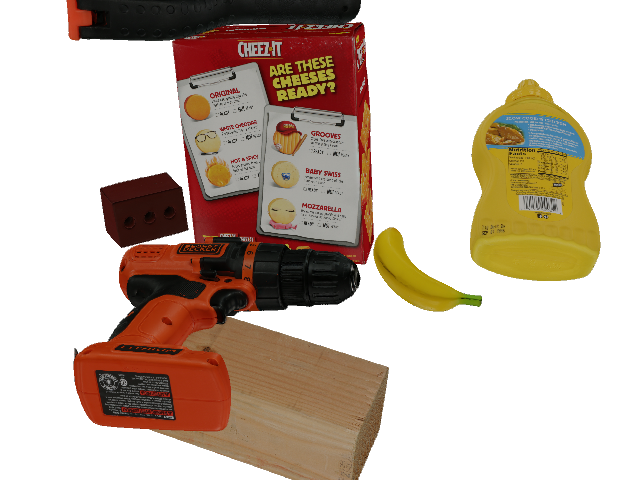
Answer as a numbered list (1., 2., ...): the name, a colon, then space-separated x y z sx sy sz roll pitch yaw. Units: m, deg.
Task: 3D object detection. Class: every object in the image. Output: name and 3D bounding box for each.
1. mustard bottle: 0.171 -0.059 0.864 0.096 0.191 0.058 5 -37 2
2. foam brick: -0.188 -0.033 1.133 0.078 0.053 0.051 -16 29 -20
3. clamp: -0.075 -0.150 0.650 0.171 0.039 0.120 -8 22 -24
4. cracker box: -0.038 -0.087 0.978 0.164 0.214 0.072 1 23 11
5. banana: 0.100 0.035 1.201 0.069 0.037 0.198 2 24 -29
6. power drill: -0.075 0.058 0.745 0.184 0.057 0.187 -1 25 13
7. wood block: -0.053 0.141 0.959 0.206 0.090 0.090 17 41 14
